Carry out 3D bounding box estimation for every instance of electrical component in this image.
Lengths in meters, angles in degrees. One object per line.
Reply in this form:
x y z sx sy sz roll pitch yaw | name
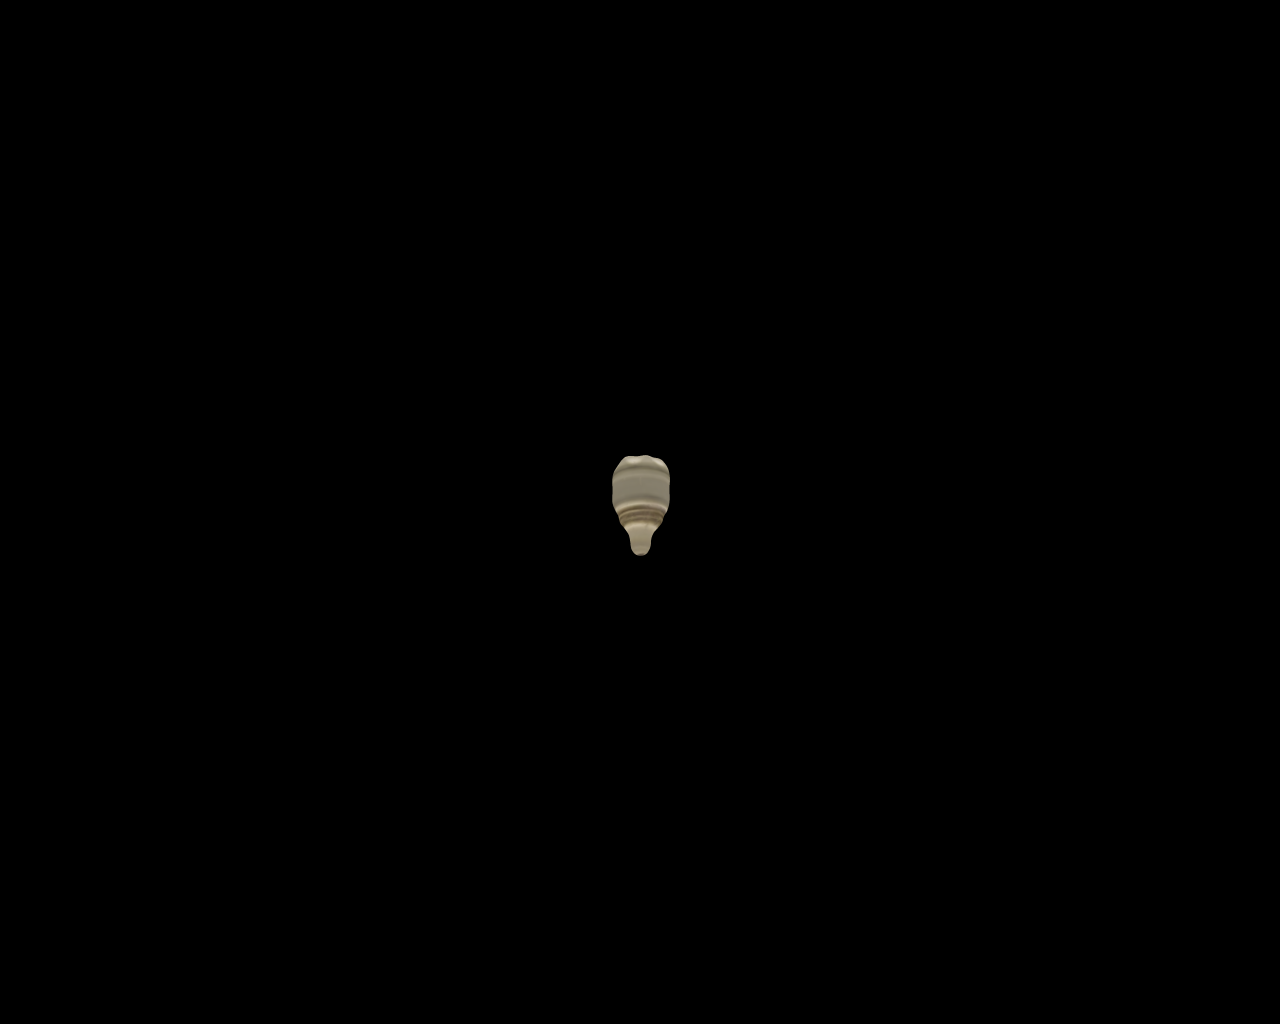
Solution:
0.001 -0.003 0.650 0.035 0.061 0.035 0 -21 0 | electrical component
